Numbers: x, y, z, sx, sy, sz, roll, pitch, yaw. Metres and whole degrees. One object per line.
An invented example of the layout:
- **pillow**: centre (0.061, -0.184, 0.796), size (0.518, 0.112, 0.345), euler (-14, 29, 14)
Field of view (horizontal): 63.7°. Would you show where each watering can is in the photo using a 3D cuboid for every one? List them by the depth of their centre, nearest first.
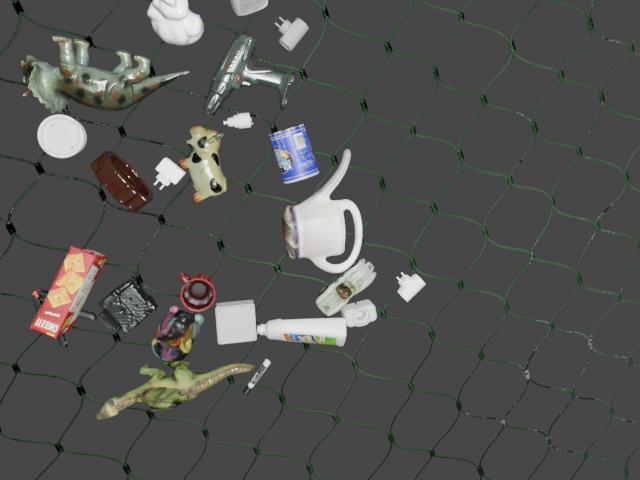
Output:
- **watering can**: centre (0.004, -0.072, 1.437), size (0.224, 0.105, 0.345), euler (-6, 99, -8)

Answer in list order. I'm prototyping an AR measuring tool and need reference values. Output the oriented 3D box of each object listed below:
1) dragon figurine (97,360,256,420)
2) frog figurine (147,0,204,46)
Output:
- **dragon figurine**: centre (-0.377, 0.403, 1.368), size (0.411, 0.243, 0.122), euler (-11, 96, -6)
- **frog figurine**: centre (-0.359, -0.553, 1.283), size (0.137, 0.161, 0.122), euler (27, 95, -13)
